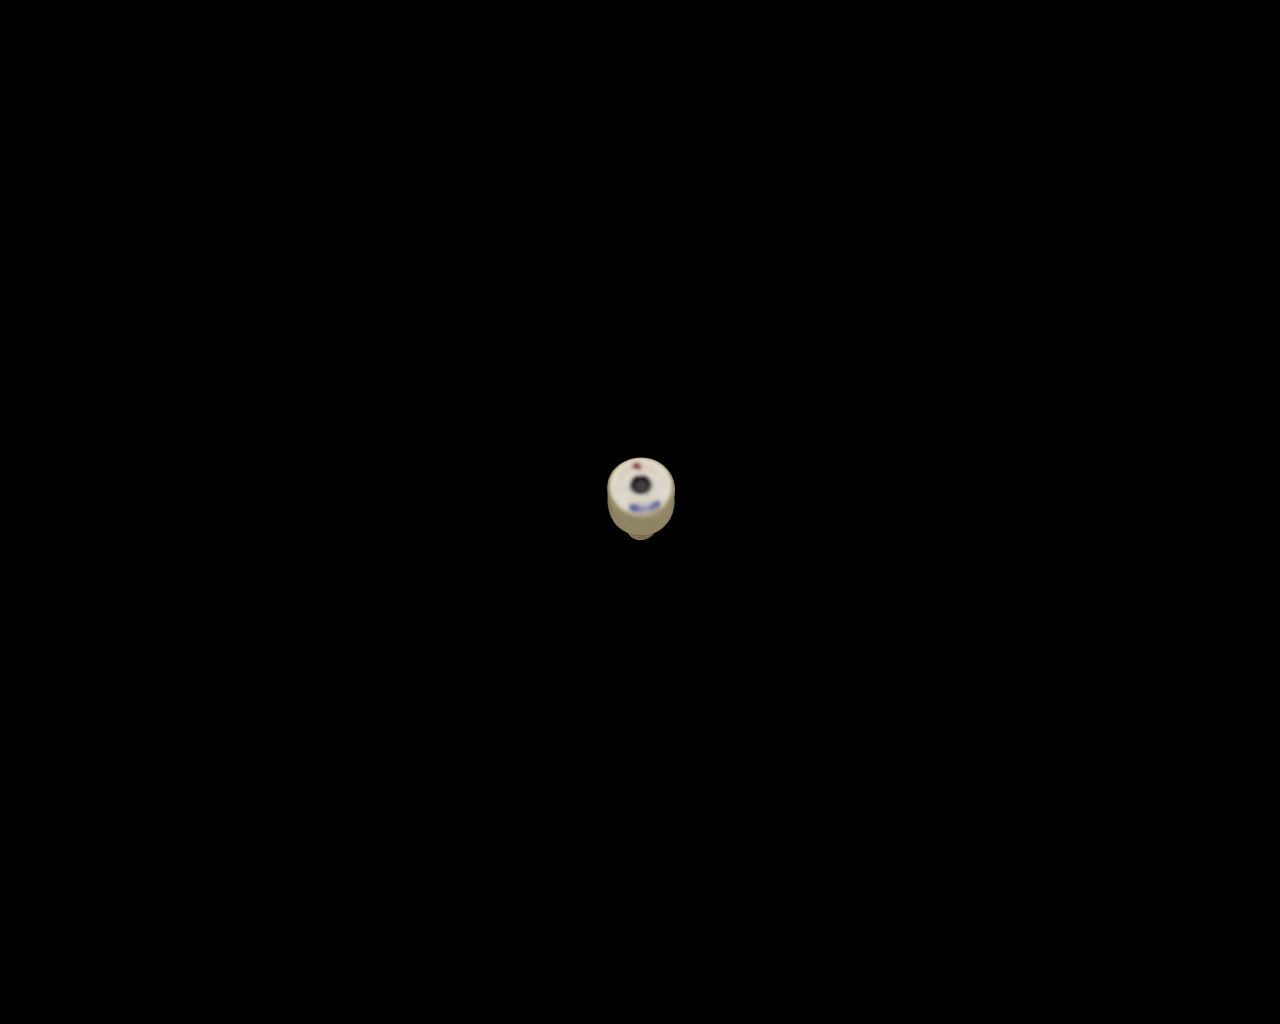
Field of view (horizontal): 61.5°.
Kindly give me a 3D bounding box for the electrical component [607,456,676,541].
[{"bbox_3d":[0.001,-0.003,0.650,0.040,0.040,0.078,0,-24,0],"label":"electrical component"}]
